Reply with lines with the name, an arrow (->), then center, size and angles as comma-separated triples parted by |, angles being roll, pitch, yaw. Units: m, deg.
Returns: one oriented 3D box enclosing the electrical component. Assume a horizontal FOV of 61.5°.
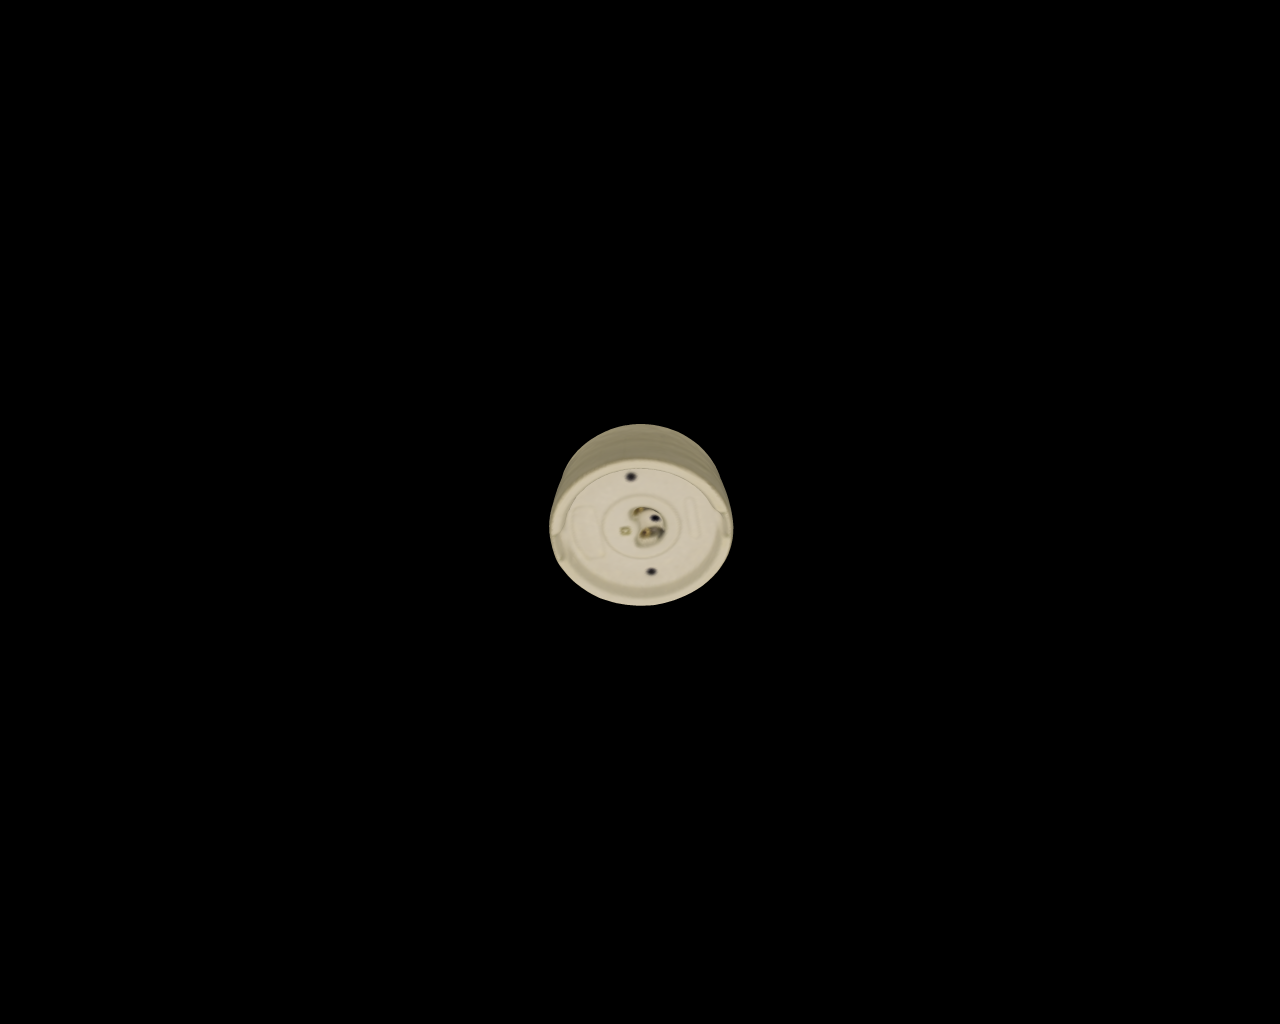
electrical component -> 0.001, -0.003, 0.650 | 0.108, 0.108, 0.060 | 0, 35, 0
